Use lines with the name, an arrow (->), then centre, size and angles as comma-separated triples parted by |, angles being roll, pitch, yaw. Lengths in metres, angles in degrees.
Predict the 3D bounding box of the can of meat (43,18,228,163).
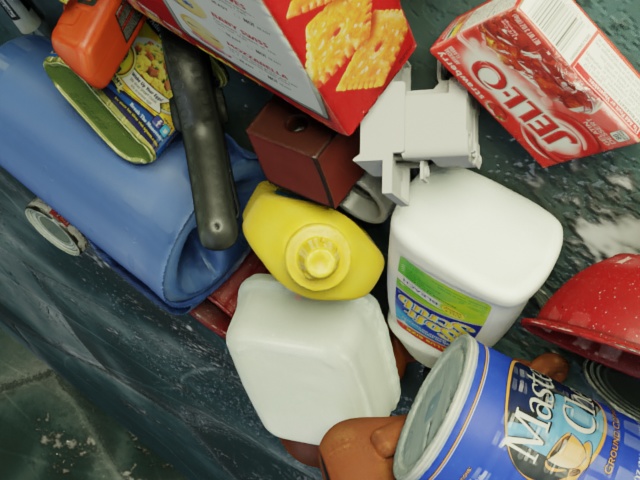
can of meat -> -0.126, -0.114, 0.730 | 0.058, 0.084, 0.102 | 8, 145, 51

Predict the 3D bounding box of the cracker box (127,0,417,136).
cracker box -> -0.054, -0.150, 0.484 | 0.164, 0.072, 0.213 | 34, 174, 23

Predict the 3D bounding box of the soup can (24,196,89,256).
soup can -> -0.218, -0.044, 1.000 | 0.068, 0.102, 0.068 | 31, 157, 15

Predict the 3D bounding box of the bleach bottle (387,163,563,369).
bleach bottle -> 0.095, 0.042, 0.738 | 0.103, 0.068, 0.251 | 31, 161, 15

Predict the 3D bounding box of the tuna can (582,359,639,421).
tuna can -> 0.213, 0.088, 0.679 | 0.086, 0.033, 0.086 | 32, 159, 14

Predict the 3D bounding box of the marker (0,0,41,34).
marker -> -0.259, -0.211, 0.829 | 0.020, 0.020, 0.121 | 19, 152, 40

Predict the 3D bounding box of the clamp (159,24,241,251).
clamp -> -0.077, -0.078, 0.694 | 0.120, 0.039, 0.171 | 176, 86, -82

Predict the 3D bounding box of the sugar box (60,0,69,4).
sugar box -> -0.183, -0.216, 0.596 | 0.176, 0.093, 0.048 | 33, 159, 10

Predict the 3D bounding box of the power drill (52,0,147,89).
power drill -> -0.199, -0.161, 0.637 | 0.188, 0.184, 0.057 | 24, 166, 9

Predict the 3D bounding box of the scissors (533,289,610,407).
scissors -> 0.211, 0.104, 0.743 | 0.096, 0.016, 0.201 | 19, 153, 37

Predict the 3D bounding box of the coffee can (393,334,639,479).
coffee can -> 0.132, 0.136, 0.681 | 0.140, 0.102, 0.103 | 27, 160, -3

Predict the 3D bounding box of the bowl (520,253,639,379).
bowl -> 0.191, 0.048, 0.561 | 0.162, 0.055, 0.162 | 21, 176, 1

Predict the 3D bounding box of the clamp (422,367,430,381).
clamp -> 0.141, 0.177, 0.978 | 0.164, 0.036, 0.210 | 37, 159, 0

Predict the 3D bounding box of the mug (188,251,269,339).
mug -> -0.089, 0.028, 0.970 | 0.117, 0.081, 0.093 | 36, 159, 4

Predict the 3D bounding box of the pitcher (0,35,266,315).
pitcher -> -0.166, -0.055, 0.852 | 0.243, 0.149, 0.145 | 33, -179, 20

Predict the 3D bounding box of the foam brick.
foam brick -> 0.004, -0.068, 0.629 | 0.053, 0.078, 0.051 | 23, 154, 29

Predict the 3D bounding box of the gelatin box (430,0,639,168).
gelatin box -> 0.107, -0.077, 0.509 | 0.089, 0.030, 0.073 | 44, 159, -15

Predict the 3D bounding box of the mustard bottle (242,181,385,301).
mustard bottle -> -0.005, 0.001, 0.713 | 0.096, 0.058, 0.191 | 30, -176, -6
